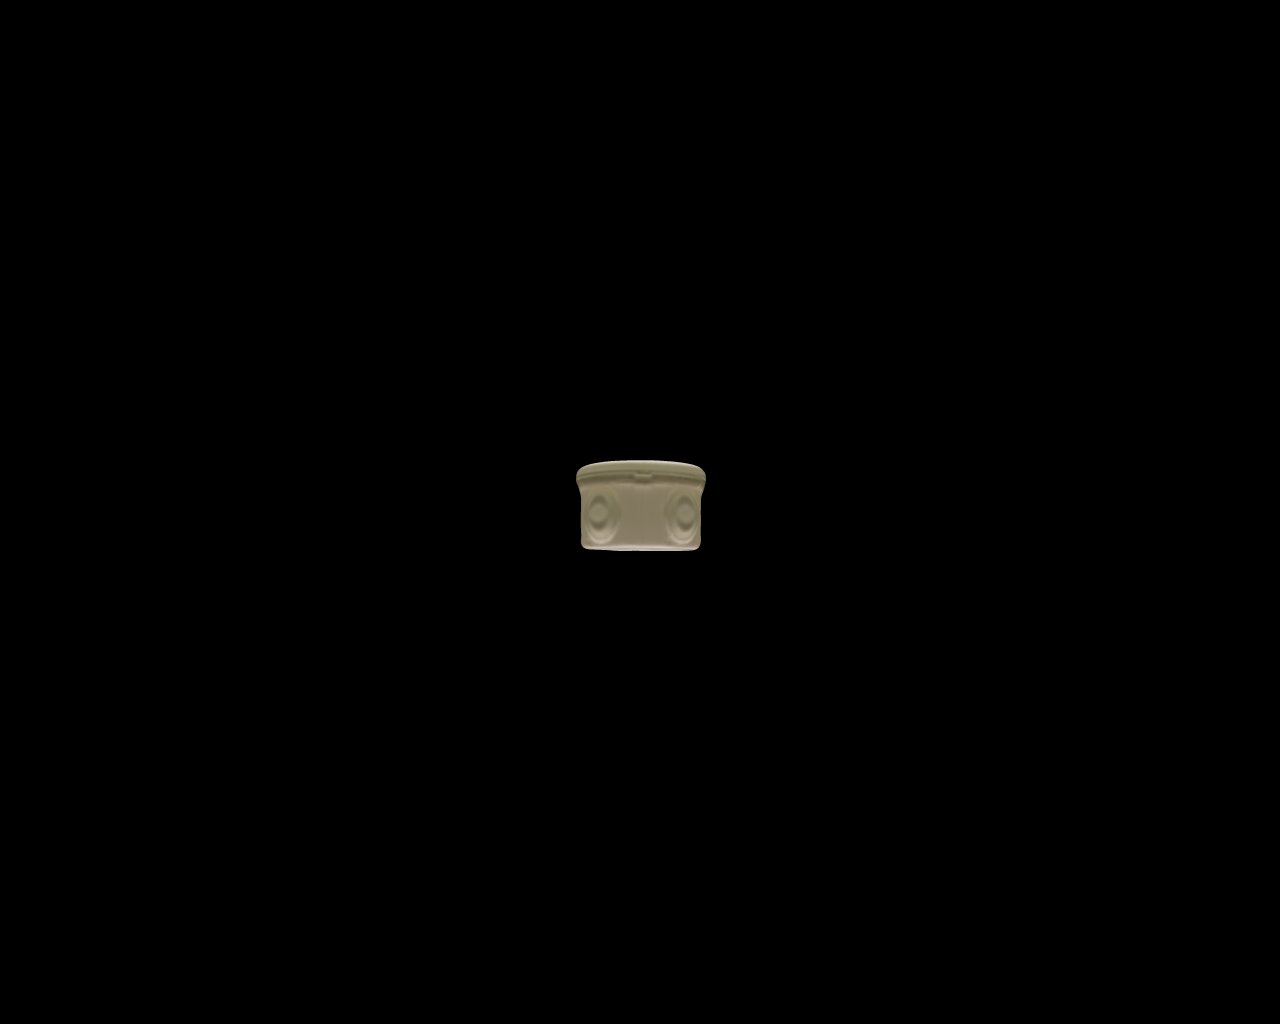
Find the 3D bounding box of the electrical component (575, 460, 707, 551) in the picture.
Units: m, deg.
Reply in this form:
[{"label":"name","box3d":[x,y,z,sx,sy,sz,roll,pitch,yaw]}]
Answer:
[{"label":"electrical component","box3d":[0.001,-0.003,0.650,0.080,0.051,0.080,0,-4,0]}]
